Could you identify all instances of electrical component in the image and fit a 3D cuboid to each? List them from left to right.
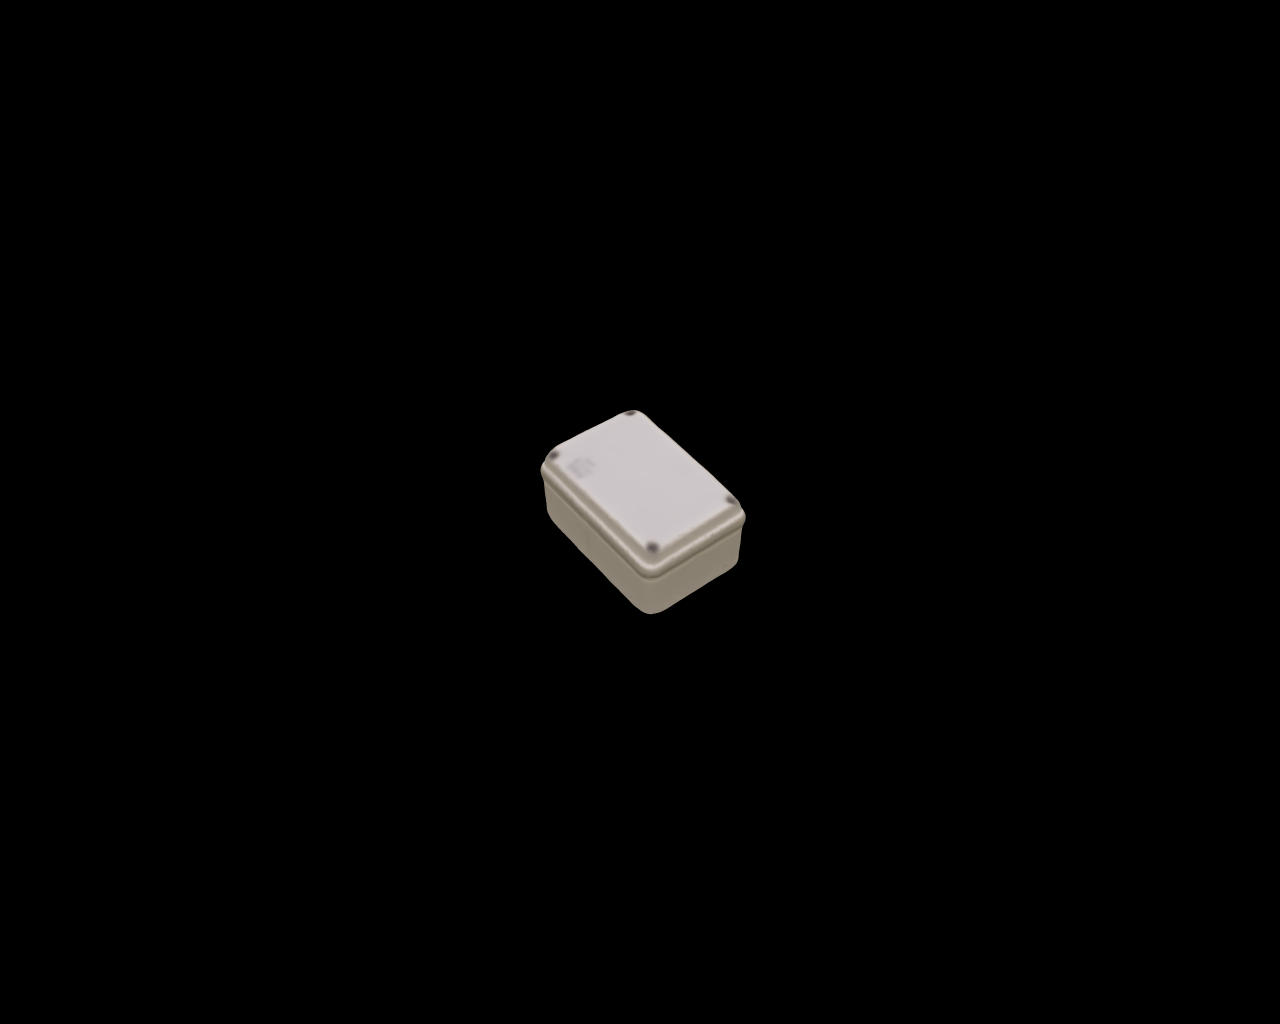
[{"bbox_3d":[0.001,-0.003,0.650,0.078,0.057,0.113,-30,54,-24],"label":"electrical component"}]
